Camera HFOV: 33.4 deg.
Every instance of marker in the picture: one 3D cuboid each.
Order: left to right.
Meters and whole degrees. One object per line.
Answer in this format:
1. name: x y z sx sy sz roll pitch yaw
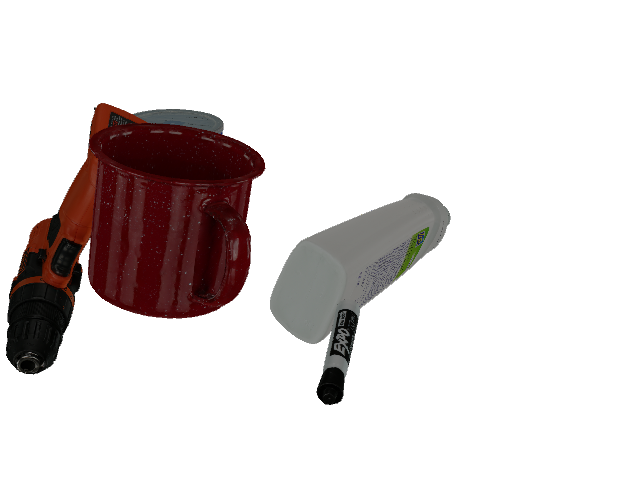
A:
1. marker: 0.014 0.081 0.782 0.020 0.020 0.121 0 27 9

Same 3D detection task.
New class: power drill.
1. power drill: -0.198 -0.005 0.866 0.057 0.188 0.184 25 28 -23

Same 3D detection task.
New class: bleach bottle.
1. bleach bottle: 0.056 0.014 1.065 0.068 0.103 0.250 37 33 20

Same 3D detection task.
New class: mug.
1. mug: -0.074 -0.006 0.569 0.093 0.081 0.117 -9 29 -40

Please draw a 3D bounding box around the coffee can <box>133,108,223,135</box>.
1. coffee can: -0.152 -0.055 1.103 0.103 0.140 0.103 2 21 -1
